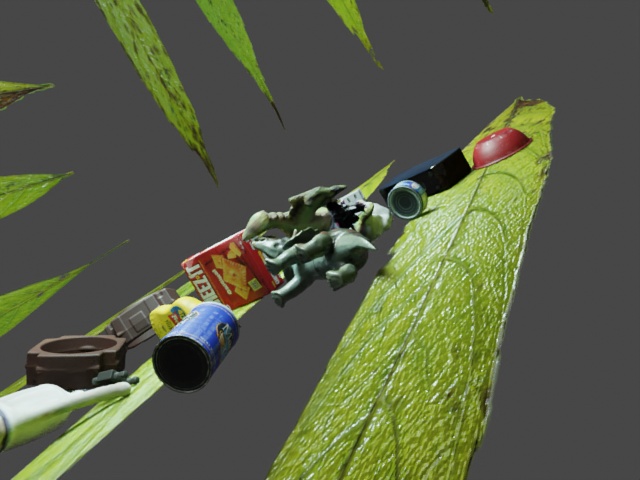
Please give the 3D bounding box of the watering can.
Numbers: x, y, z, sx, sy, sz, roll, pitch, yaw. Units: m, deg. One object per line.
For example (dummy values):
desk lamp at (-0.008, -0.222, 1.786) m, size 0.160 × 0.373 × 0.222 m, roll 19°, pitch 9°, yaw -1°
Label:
watering can at (-0.569, 0.349, 1.042) m, size 0.345 × 0.104 × 0.225 m, roll -20°, pitch -6°, yaw 27°

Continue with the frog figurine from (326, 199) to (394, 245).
frog figurine at (0.101, -0.031, 1.177) m, size 0.136 × 0.125 × 0.158 m, roll -18°, pitch -23°, yaw 28°

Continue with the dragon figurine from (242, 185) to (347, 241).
dragon figurine at (0.004, -0.063, 1.244) m, size 0.412 × 0.123 × 0.239 m, roll -17°, pitch -14°, yaw -18°
